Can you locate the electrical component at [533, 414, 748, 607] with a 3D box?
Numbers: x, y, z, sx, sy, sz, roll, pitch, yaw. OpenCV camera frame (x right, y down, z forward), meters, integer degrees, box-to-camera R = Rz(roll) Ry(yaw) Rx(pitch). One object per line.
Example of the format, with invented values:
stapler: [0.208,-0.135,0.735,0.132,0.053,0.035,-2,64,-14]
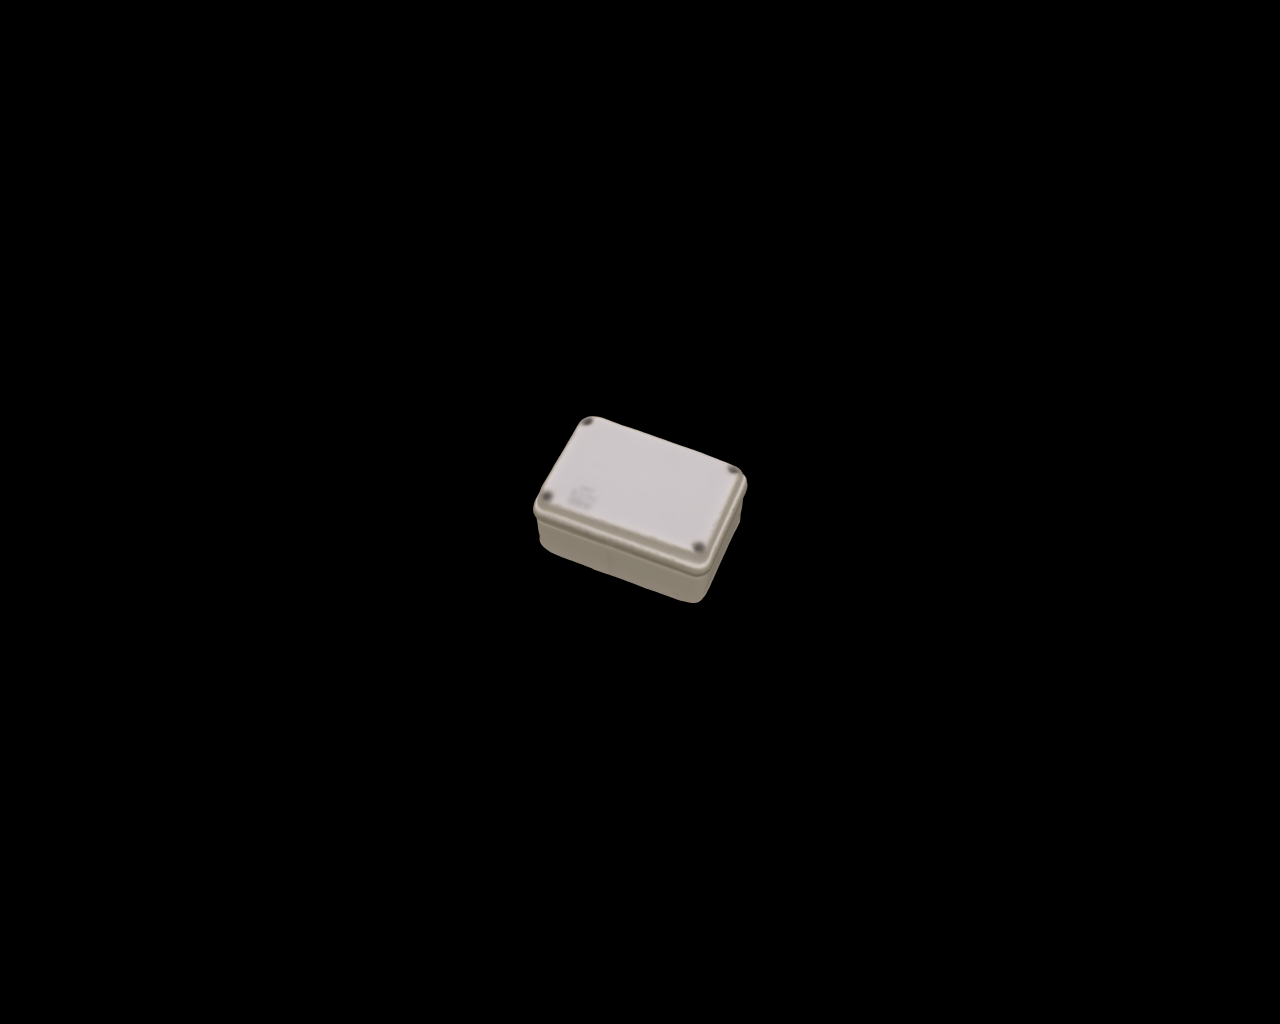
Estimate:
electrical component: [0.001,-0.003,0.650,0.113,0.078,0.057,20,-31,13]
